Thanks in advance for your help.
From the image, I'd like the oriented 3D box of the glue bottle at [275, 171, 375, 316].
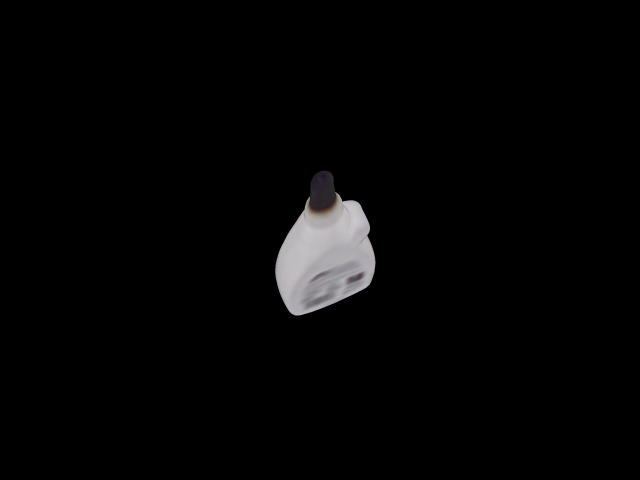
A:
[{"bbox_3d":[0.004,0.001,0.400,0.078,0.173,0.037,-20,66,-9],"label":"glue bottle"}]
